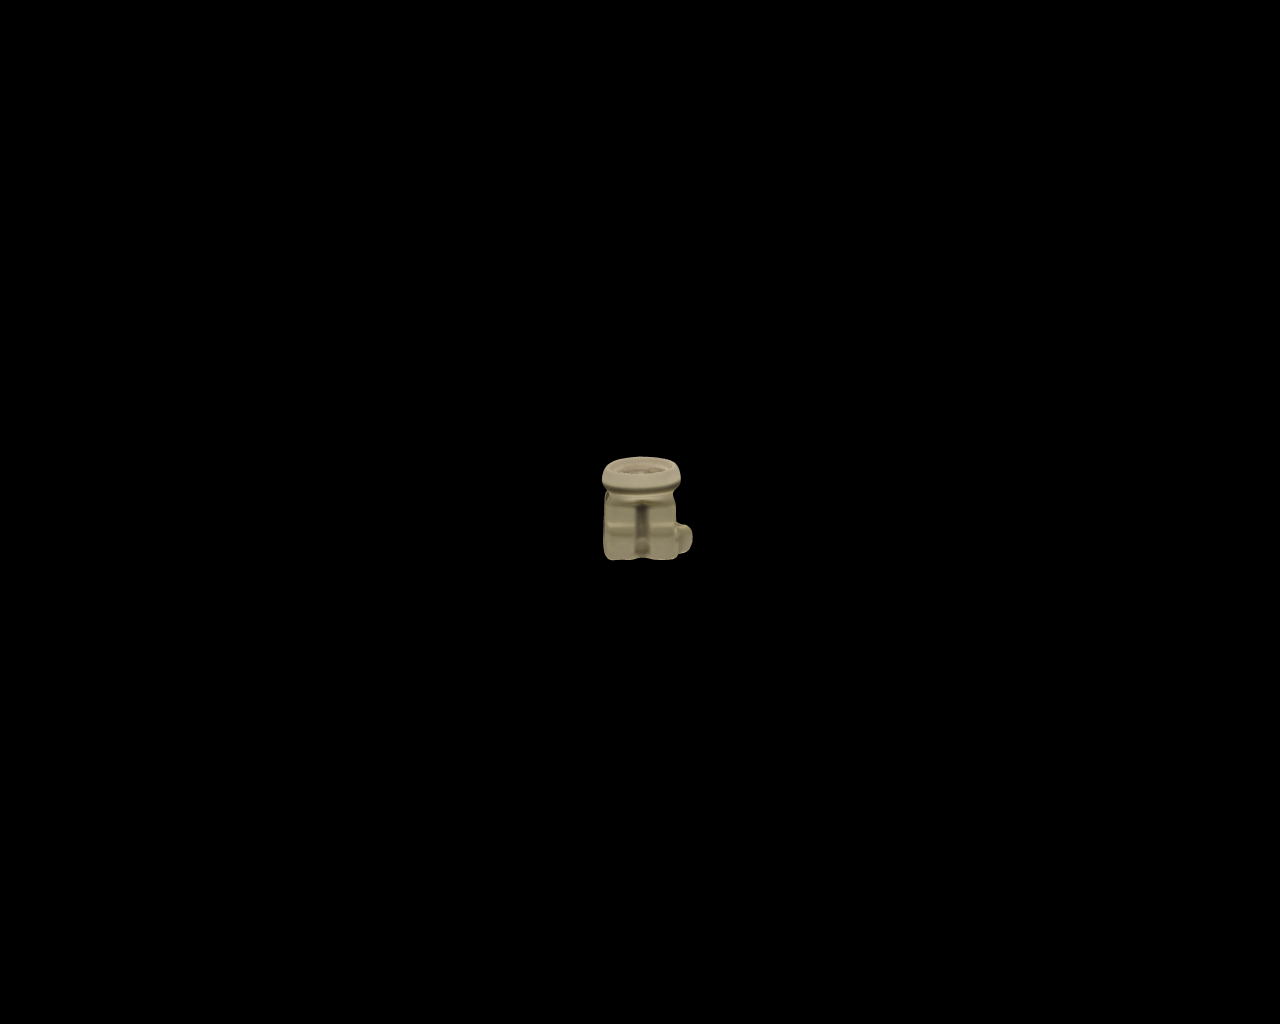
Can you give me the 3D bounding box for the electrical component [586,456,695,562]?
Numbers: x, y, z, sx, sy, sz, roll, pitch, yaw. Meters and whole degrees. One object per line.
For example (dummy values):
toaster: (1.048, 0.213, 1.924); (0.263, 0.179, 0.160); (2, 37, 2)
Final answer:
electrical component: (0.001, -0.003, 0.650); (0.066, 0.055, 0.048); (-1, 16, -5)
